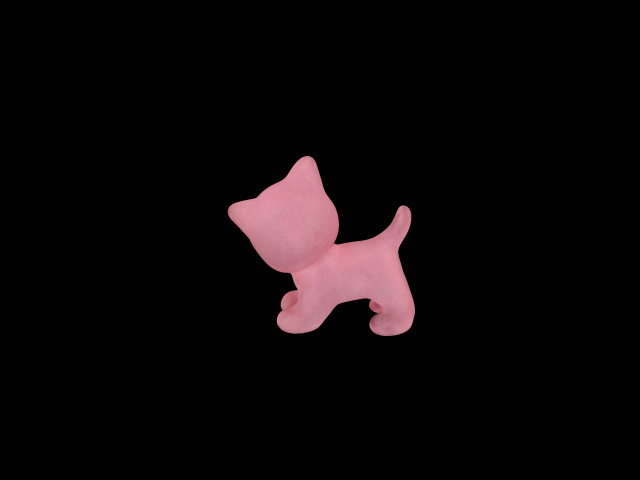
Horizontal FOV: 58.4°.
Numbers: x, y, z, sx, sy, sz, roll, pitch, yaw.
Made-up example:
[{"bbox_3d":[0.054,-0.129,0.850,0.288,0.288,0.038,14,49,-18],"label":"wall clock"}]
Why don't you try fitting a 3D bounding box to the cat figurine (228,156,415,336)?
[{"bbox_3d":[0.004,0.001,0.400,0.128,0.118,0.067,0,13,0],"label":"cat figurine"}]
